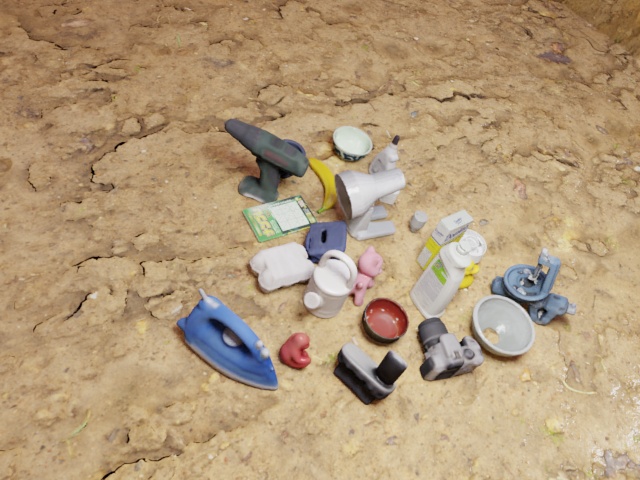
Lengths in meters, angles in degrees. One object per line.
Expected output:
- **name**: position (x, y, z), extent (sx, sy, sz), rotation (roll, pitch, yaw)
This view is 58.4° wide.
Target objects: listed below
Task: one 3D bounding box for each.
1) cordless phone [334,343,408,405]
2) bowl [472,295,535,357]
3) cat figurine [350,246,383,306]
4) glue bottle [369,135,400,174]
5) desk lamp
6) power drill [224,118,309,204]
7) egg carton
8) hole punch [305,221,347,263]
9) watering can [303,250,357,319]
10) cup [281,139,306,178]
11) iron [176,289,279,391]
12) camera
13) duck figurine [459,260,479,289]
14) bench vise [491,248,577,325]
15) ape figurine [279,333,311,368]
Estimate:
- **cordless phone**: position (0.116, 0.262, 1.239), extent (0.147, 0.185, 0.094), rotation (38, 53, 12)
- **bowl**: position (0.449, 0.227, 1.444), extent (0.167, 0.074, 0.167), rotation (9, 53, -11)
- **cat figurine**: position (0.114, 0.082, 1.416), extent (0.067, 0.117, 0.128), rotation (29, 51, 5)
- **glue bottle**: position (0.194, -0.235, 1.641), extent (0.037, 0.173, 0.078), rotation (-20, 63, -29)
- **desk lamp**: position (0.125, -0.101, 1.493), extent (0.204, 0.213, 0.117), rotation (-11, 58, -24)
- **power drill**: position (-0.149, -0.196, 1.478), extent (0.229, 0.208, 0.075), rotation (20, 51, -3)
- **egg carton**: position (-0.091, 0.066, 1.392), extent (0.151, 0.069, 0.107), rotation (-16, 61, -27)
- **hole punch**: position (0.013, 0.005, 1.457), extent (0.101, 0.091, 0.108), rotation (11, 52, -10)
- **watering can**: position (0.027, 0.100, 1.325), extent (0.101, 0.194, 0.173), rotation (21, 51, -2)
- **cup**: position (-0.090, -0.205, 1.577), extent (0.092, 0.095, 0.117), rotation (-1, 55, -18)
- **iron**: position (-0.176, 0.208, 1.213), extent (0.258, 0.141, 0.119), rotation (36, 52, 10)
- **camera**: position (0.302, 0.249, 1.363), extent (0.143, 0.101, 0.136), rotation (-5, 57, -21)
- **duck figurine**: position (0.372, 0.079, 1.522), extent (0.105, 0.086, 0.077), rotation (10, 52, -10)
- **bench vise**: position (0.578, 0.110, 1.479), extent (0.207, 0.219, 0.121), rotation (16, 51, -6)
- **ape figurine**: position (-0.048, 0.237, 1.265), extent (0.076, 0.092, 0.077), rotation (6, 53, -13)
